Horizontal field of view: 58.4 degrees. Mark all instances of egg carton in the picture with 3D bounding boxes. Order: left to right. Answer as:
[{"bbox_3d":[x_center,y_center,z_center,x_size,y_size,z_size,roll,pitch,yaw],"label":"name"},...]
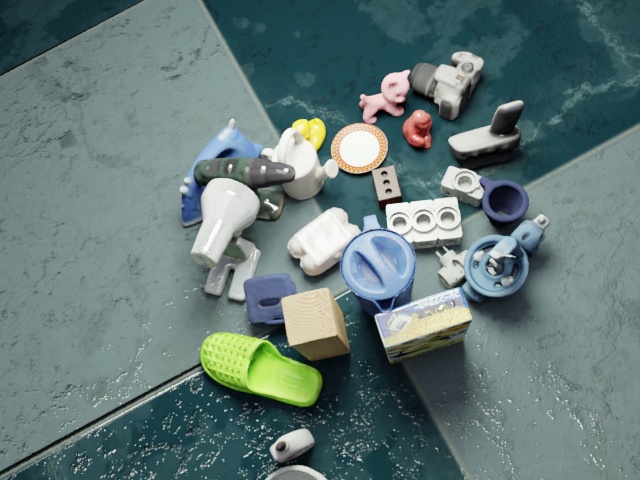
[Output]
[{"bbox_3d":[0.011,0.004,1.237,0.150,0.069,0.107,-38,69,-5],"label":"egg carton"}]

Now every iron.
[{"bbox_3d":[-0.247,-0.153,1.295,0.118,0.141,0.258,33,79,18],"label":"iron"}]

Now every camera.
[{"bbox_3d":[0.283,-0.372,1.308,0.136,0.101,0.143,28,78,17],"label":"camera"}]

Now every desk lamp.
[{"bbox_3d":[-0.194,0.002,1.193,0.117,0.214,0.203,11,73,13],"label":"desk lamp"}]

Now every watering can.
[{"bbox_3d":[-0.046,-0.171,1.240,0.172,0.194,0.101,-3,70,8],"label":"watering can"}]

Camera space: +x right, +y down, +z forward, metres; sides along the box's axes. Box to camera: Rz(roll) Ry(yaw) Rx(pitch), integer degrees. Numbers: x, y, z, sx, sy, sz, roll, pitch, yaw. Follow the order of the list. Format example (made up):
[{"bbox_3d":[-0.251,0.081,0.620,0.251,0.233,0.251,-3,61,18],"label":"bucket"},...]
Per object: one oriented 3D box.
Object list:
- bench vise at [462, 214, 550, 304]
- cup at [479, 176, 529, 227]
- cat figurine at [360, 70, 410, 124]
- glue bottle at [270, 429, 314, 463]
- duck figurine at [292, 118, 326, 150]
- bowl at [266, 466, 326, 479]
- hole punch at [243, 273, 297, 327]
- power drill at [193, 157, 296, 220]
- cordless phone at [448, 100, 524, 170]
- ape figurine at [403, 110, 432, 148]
[{"bbox_3d":[0.354,0.014,1.098,0.121,0.220,0.207,27,77,17],"label":"bench vise"},{"bbox_3d":[0.370,-0.075,1.193,0.092,0.095,0.117,-39,69,-5],"label":"cup"},{"bbox_3d":[0.151,-0.334,1.307,0.127,0.118,0.067,-18,69,3],"label":"cat figurine"},{"bbox_3d":[-0.059,0.383,1.060,0.078,0.173,0.037,-33,69,-3],"label":"glue bottle"},{"bbox_3d":[-0.036,-0.248,1.324,0.077,0.086,0.104,41,82,20],"label":"duck figurine"},{"bbox_3d":[-0.040,0.509,1.066,0.167,0.075,0.167,-3,71,8],"label":"bowl"},{"bbox_3d":[-0.099,0.127,1.200,0.108,0.091,0.101,-10,70,6],"label":"hole punch"},{"bbox_3d":[-0.144,-0.117,1.229,0.229,0.209,0.075,6,72,11],"label":"power drill"},{"bbox_3d":[0.350,-0.233,1.203,0.147,0.185,0.094,-17,69,3],"label":"cordless phone"},{"bbox_3d":[0.222,-0.256,1.282,0.076,0.092,0.078,34,79,18],"label":"ape figurine"}]
